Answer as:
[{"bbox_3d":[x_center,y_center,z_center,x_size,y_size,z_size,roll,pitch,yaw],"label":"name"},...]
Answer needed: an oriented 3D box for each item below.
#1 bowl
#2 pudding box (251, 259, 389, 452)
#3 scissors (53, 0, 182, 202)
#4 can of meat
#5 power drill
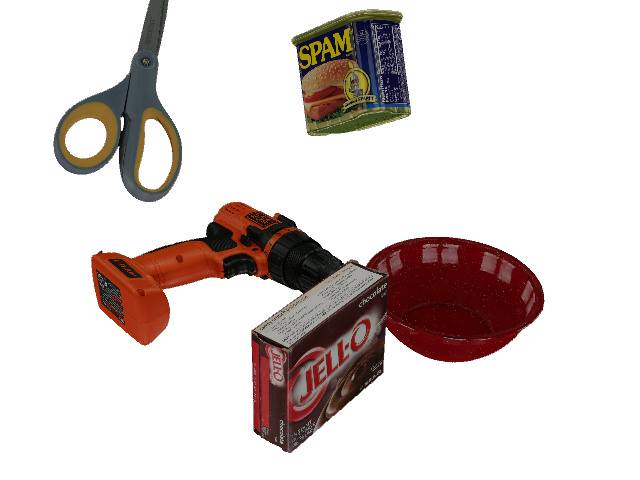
[{"bbox_3d":[0.117,0.060,0.964,0.162,0.055,0.162,3,32,-2],"label":"bowl"},{"bbox_3d":[0.001,0.077,0.735,0.039,0.090,0.113,23,39,29],"label":"pudding box"},{"bbox_3d":[-0.144,-0.119,0.759,0.096,0.202,0.016,-1,-25,-20],"label":"scissors"},{"bbox_3d":[0.026,-0.137,0.889,0.057,0.084,0.102,-5,-3,-39],"label":"can of meat"},{"bbox_3d":[-0.091,0.030,0.940,0.187,0.057,0.185,-18,27,-31],"label":"power drill"}]
